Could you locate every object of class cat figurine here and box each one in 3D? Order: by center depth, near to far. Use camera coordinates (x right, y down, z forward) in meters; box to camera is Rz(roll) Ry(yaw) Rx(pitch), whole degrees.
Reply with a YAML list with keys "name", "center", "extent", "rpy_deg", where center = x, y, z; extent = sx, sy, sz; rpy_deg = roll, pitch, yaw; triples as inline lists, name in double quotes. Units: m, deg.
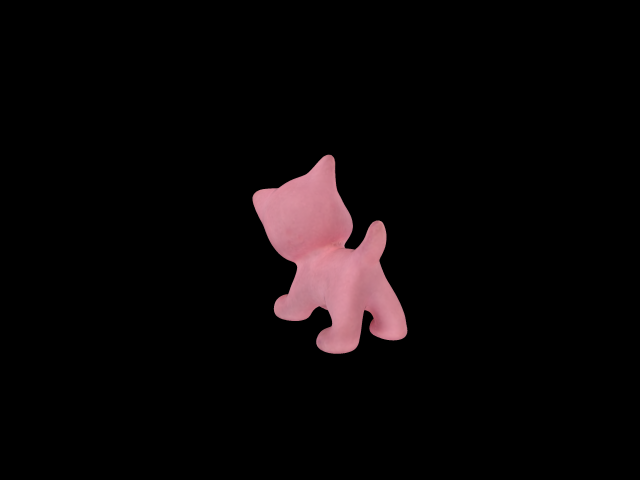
- name: "cat figurine"
  center: [0.004, 0.001, 0.400]
  extent: [0.067, 0.118, 0.127]
  rpy_deg: [-10, 18, -33]
